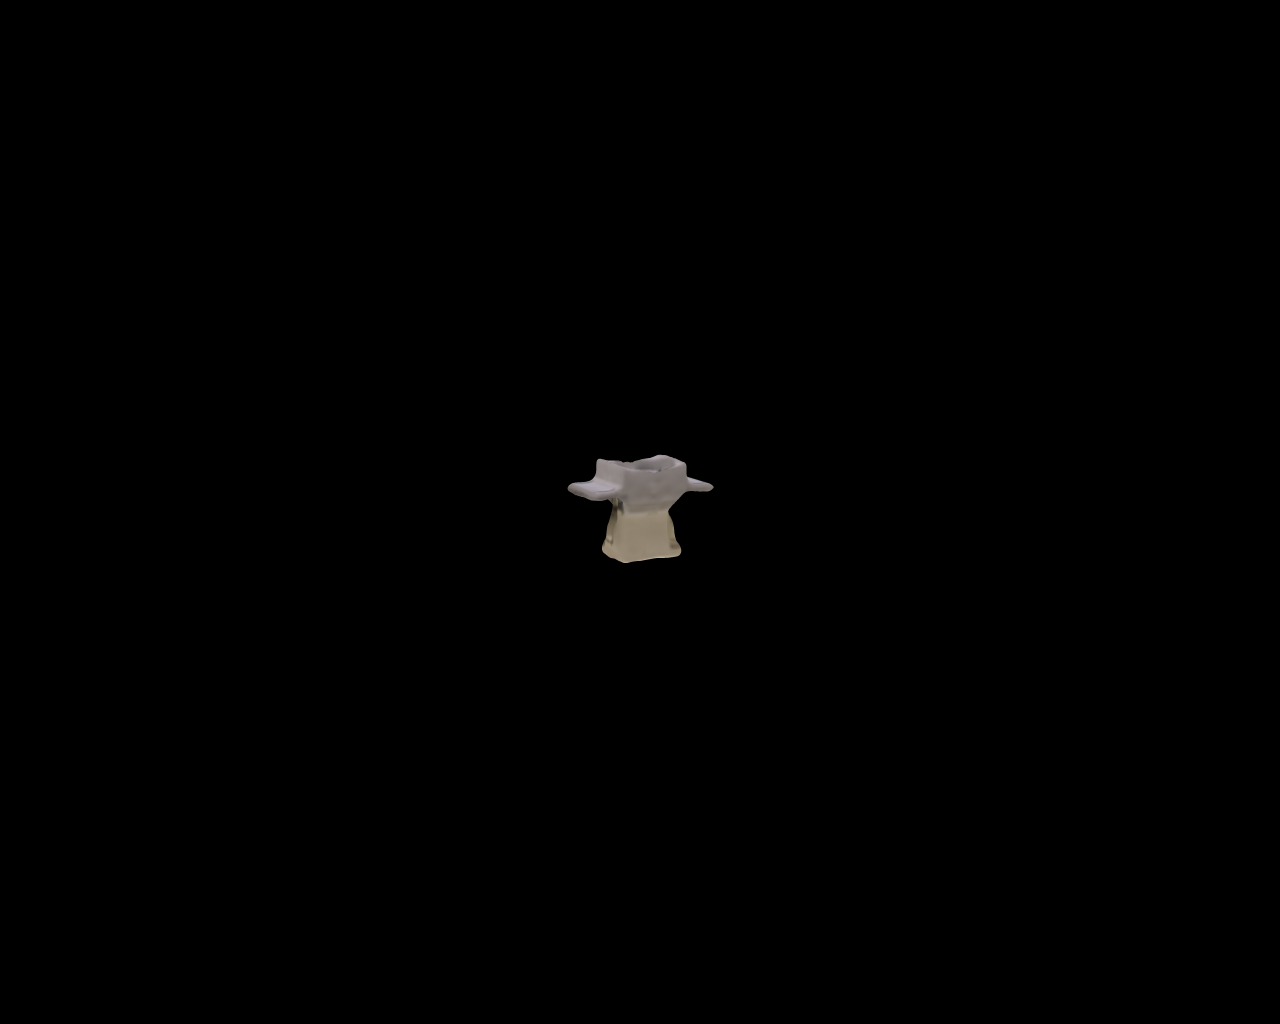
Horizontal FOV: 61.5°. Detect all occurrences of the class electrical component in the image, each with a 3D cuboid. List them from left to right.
[{"bbox_3d":[0.001,-0.003,0.650,0.081,0.063,0.042,-5,12,-24],"label":"electrical component"}]
